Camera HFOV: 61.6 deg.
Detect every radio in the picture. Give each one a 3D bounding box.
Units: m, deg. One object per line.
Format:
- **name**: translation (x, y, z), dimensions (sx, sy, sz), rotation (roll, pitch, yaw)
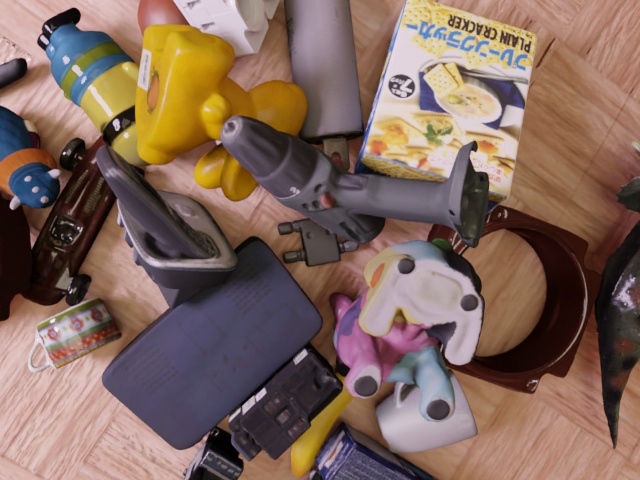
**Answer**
- **radio**: translation (-0.115, 0.115, 0.613), dimensions (0.229, 0.073, 0.131), rotation (-42, 97, -3)

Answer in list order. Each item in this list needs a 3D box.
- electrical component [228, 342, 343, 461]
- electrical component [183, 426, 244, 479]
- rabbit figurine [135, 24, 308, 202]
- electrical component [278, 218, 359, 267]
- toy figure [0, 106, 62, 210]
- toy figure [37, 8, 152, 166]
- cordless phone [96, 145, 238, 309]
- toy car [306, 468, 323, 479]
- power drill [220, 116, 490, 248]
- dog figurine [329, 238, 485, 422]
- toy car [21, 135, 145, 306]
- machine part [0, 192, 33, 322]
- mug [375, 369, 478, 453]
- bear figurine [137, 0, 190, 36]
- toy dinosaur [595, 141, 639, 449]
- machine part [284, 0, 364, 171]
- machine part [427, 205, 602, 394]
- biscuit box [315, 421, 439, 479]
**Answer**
- **electrical component**: translation (-0.043, 0.180, 0.602), dimensions (0.134, 0.115, 0.058), rotation (-42, 92, -4)
- **electrical component**: translation (-0.121, 0.263, 0.592), dimensions (0.048, 0.119, 0.075), rotation (34, 85, -7)
- **rabbit figurine**: translation (-0.088, -0.122, 0.538), dimensions (0.173, 0.122, 0.162), rotation (-3, 106, -38)
- **electrical component**: translation (-0.001, -0.002, 0.649), dimensions (0.094, 0.021, 0.063), rotation (-9, 92, -7)
- **toy figure**: translation (-0.313, -0.083, 0.560), dimensions (0.155, 0.057, 0.064), rotation (46, 104, 22)
- **toy figure**: translation (-0.227, -0.159, 0.582), dimensions (0.180, 0.082, 0.089), rotation (45, 71, -9)
- **cordless phone**: translation (-0.170, -0.033, 0.529), dimensions (0.089, 0.147, 0.184), rotation (-35, 138, -6)
- **toy car**: translation (0.005, 0.360, 0.623), dimensions (0.103, 0.109, 0.161), rotation (-33, 87, 12)
- **power drill**: translation (0.045, -0.049, 0.508), dimensions (0.208, 0.231, 0.086), rotation (0, 71, 29)
- **dog figurine**: translation (0.070, 0.076, 0.559), dimensions (0.108, 0.219, 0.191), rotation (14, 99, -9)
- **toy car**: translation (-0.273, -0.021, 0.597), dimensions (0.089, 0.053, 0.202), rotation (28, 89, -4)
- **machine part**: translation (-0.385, 0.015, 0.558), dimensions (0.179, 0.056, 0.179), rotation (0, 89, 12)
- **mug**: translation (0.119, 0.202, 0.638), dimensions (0.107, 0.081, 0.109), rotation (-23, 119, 1)
- **bear figurine**: translation (-0.185, -0.282, 0.583), dimensions (0.120, 0.132, 0.195), rotation (-40, 132, -38)
- **toy dinosaur**: translation (0.400, 0.046, 0.642), dimensions (0.192, 0.131, 0.404), rotation (29, 85, -13)
- **machine part**: translation (0.004, -0.199, 0.616), dimensions (0.079, 0.079, 0.243), rotation (-7, 94, -8)
- **machine part**: translation (0.218, 0.068, 0.649), dimensions (0.201, 0.087, 0.201), rotation (21, 89, -6)
- **biscuit box**: translation (0.093, 0.296, 0.637), dimensions (0.202, 0.059, 0.063), rotation (36, 88, -16)
